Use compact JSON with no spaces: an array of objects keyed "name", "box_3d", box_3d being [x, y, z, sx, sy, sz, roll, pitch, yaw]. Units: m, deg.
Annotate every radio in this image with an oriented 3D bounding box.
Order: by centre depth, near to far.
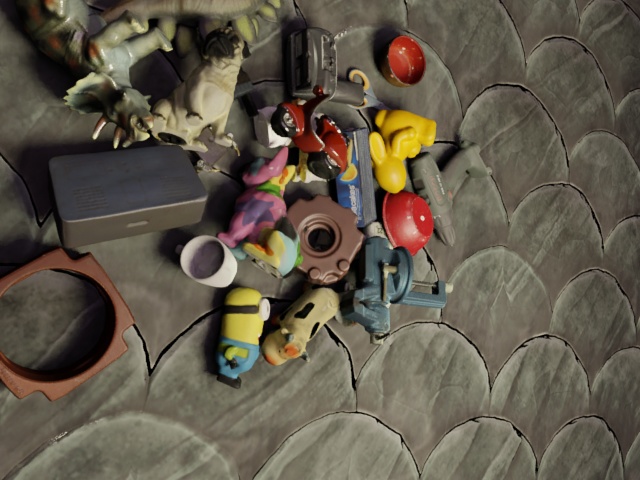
[{"name":"radio","box_3d":[-0.313,-0.078,0.872,0.229,0.073,0.131,-13,63,-33]}]

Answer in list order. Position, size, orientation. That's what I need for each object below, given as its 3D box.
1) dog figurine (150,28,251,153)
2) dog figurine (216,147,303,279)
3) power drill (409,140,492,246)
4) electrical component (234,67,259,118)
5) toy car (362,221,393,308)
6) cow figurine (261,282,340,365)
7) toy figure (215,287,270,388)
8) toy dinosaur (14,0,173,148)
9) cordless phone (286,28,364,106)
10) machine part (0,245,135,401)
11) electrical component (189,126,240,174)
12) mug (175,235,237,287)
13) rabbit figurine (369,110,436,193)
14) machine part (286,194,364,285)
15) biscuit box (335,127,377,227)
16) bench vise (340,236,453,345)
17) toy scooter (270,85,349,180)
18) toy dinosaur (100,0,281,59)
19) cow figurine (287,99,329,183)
[{"name":"dog figurine","box_3d":[-0.211,-0.261,0.925,0.121,0.173,0.190,43,53,-62]},{"name":"dog figurine","box_3d":[-0.086,-0.058,0.993,0.219,0.192,0.108,-62,160,-14]},{"name":"power drill","box_3d":[0.319,-0.128,1.295,0.207,0.086,0.231,-37,105,-19]},{"name":"electrical component","box_3d":[-0.161,-0.280,0.999,0.048,0.075,0.119,-28,107,-29]},{"name":"toy car","box_3d":[0.123,0.060,1.178,0.073,0.056,0.201,0,89,-32]},{"name":"cow figurine","box_3d":[-0.035,0.165,1.039,0.195,0.127,0.085,-44,108,-27]},{"name":"toy figure","box_3d":[-0.150,0.176,0.996,0.089,0.082,0.180,23,80,-31]},{"name":"toy dinosaur","box_3d":[-0.377,-0.324,0.816,0.192,0.131,0.404,-38,102,11]},{"name":"cordless phone","box_3d":[0.022,-0.352,1.108,0.184,0.089,0.146,0,89,-36]},{"name":"machine part","box_3d":[-0.413,0.126,0.832,0.201,0.087,0.201,-36,109,-26]},{"name":"electrical component","box_3d":[-0.199,-0.167,0.989,0.102,0.045,0.078,-42,111,-25]},{"name":"mug","box_3d":[-0.201,0.044,0.960,0.107,0.110,0.081,60,46,-66]},{"name":"rabbit figurine","box_3d":[0.160,-0.191,1.167,0.162,0.122,0.173,18,81,-25]},{"name":"machine part","box_3d":[-0.002,-0.003,1.058,0.179,0.056,0.179,0,76,-2]},{"name":"biscuit box","box_3d":[0.071,-0.128,1.118,0.063,0.059,0.202,-29,116,-54]},{"name":"bench vise","box_3d":[0.165,0.106,1.085,0.240,0.129,0.224,9,60,-20]},{"name":"toy scooter","box_3d":[-0.003,-0.210,1.010,0.183,0.075,0.135,42,61,-31]},{"name":"toy dinosaur","box_3d":[-0.206,-0.430,0.956,0.471,0.105,0.198,-18,103,-19]},{"name":"cow figurine","box_3d":[-0.015,-0.200,1.090,0.098,0.068,0.167,-7,96,-37]}]
